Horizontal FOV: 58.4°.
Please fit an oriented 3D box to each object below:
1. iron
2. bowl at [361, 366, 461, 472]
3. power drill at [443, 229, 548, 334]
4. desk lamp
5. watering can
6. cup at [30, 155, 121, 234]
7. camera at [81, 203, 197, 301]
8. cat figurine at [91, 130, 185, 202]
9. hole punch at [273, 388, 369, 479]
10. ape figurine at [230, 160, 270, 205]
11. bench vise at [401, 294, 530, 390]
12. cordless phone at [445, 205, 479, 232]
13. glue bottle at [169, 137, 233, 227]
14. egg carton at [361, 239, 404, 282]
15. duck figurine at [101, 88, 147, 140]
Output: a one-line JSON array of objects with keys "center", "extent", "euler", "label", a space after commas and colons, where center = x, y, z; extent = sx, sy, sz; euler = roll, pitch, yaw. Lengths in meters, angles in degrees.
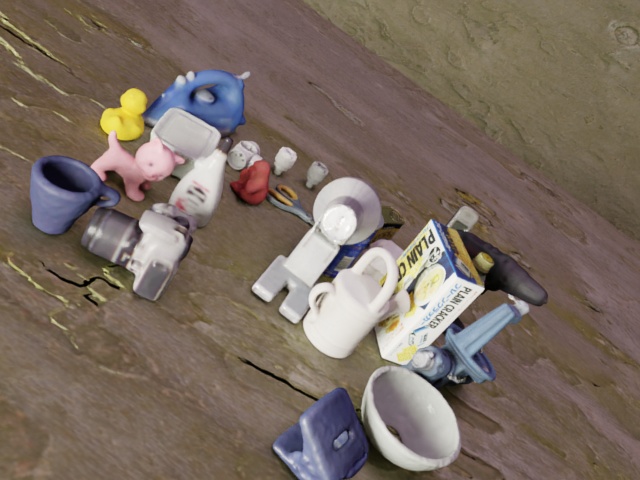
[{"center": [-0.254, -0.306, 1.217], "extent": [0.118, 0.141, 0.259], "euler": [46, 31, 17], "label": "iron"}, {"center": [0.122, 0.275, 0.848], "extent": [0.168, 0.074, 0.167], "euler": [26, 31, -17], "label": "bowl"}, {"center": [0.316, 0.100, 1.166], "extent": [0.076, 0.208, 0.229], "euler": [-7, 50, -50], "label": "power drill"}, {"center": [0.009, 0.003, 0.977], "extent": [0.118, 0.213, 0.203], "euler": [36, 29, 0], "label": "desk lamp"}, {"center": [0.068, 0.093, 0.930], "extent": [0.173, 0.194, 0.100], "euler": [-3, 47, -48], "label": "watering can"}, {"center": [-0.349, -0.052, 0.801], "extent": [0.118, 0.095, 0.091], "euler": [18, 34, -30], "label": "cup"}, {"center": [-0.258, -0.008, 0.828], "extent": [0.137, 0.100, 0.143], "euler": [27, 31, -16], "label": "camera"}, {"center": [-0.297, -0.133, 0.948], "extent": [0.128, 0.117, 0.067], "euler": [29, 30, -13], "label": "cat figurine"}, {"center": [0.015, 0.260, 0.740], "extent": [0.101, 0.091, 0.109], "euler": [46, 31, 17], "label": "hole punch"}, {"center": [-0.129, -0.120, 1.132], "extent": [0.076, 0.092, 0.078], "euler": [31, 30, -8], "label": "ape figurine"}, {"center": [0.252, 0.188, 0.961], "extent": [0.121, 0.219, 0.208], "euler": [46, 31, 18], "label": "bench vise"}, {"center": [0.320, 0.021, 1.308], "extent": [0.148, 0.185, 0.094], "euler": [30, 30, -11], "label": "cordless phone"}, {"center": [-0.189, -0.104, 0.963], "extent": [0.078, 0.173, 0.037], "euler": [31, 30, -9], "label": "glue bottle"}, {"center": [0.153, 0.066, 1.185], "extent": [0.150, 0.069, 0.107], "euler": [39, 29, 5], "label": "egg carton"}, {"center": [-0.358, -0.242, 1.072], "extent": [0.077, 0.086, 0.104], "euler": [33, 29, -5], "label": "duck figurine"}]
